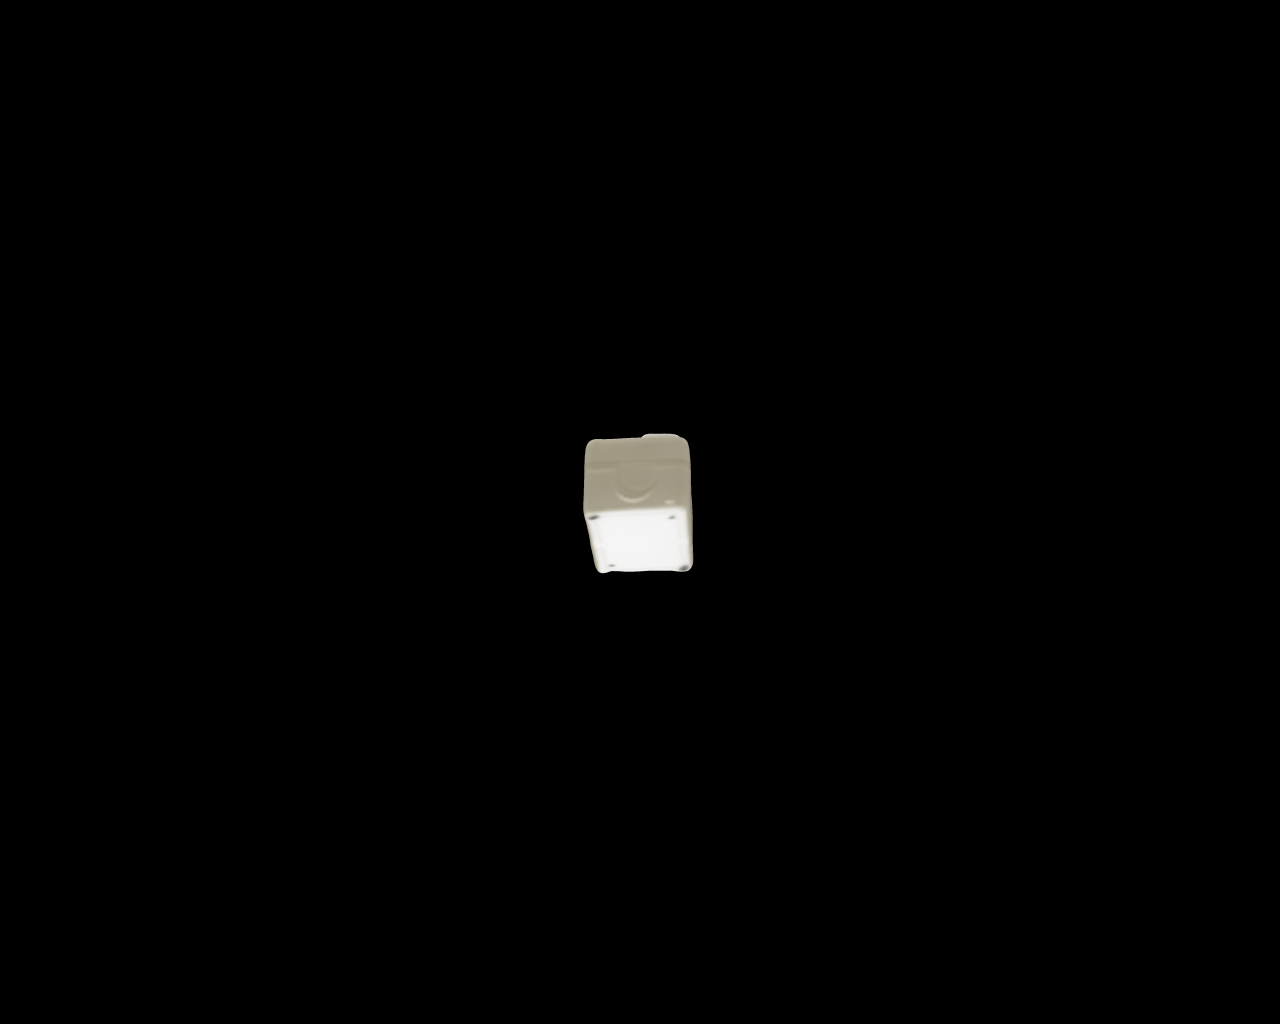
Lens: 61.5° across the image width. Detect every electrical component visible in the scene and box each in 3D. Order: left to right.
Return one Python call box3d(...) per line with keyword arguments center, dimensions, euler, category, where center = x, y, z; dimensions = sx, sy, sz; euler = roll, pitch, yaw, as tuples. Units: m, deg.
box3d(center=(0.001, -0.003, 0.650), dimensions=(0.062, 0.061, 0.096), euler=(-2, -31, 3), category="electrical component")
